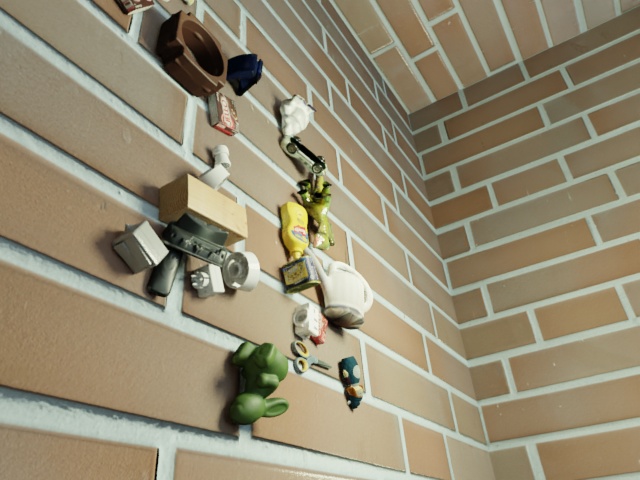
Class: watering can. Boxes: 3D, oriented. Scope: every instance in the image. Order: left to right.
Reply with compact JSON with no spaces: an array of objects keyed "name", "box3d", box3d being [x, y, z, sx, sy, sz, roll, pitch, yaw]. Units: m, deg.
[{"name":"watering can","box3d":[0.051,0.161,1.689,0.344,0.102,0.230,31,44,-31]}]

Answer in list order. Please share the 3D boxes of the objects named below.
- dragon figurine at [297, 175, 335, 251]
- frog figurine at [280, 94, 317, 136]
[{"name":"dragon figurine","box3d":[0.006,-0.092,1.836,0.418,0.122,0.238,-79,158,-64]},{"name":"frog figurine","box3d":[-0.103,-0.445,1.909,0.161,0.123,0.135,-64,149,-11]}]
